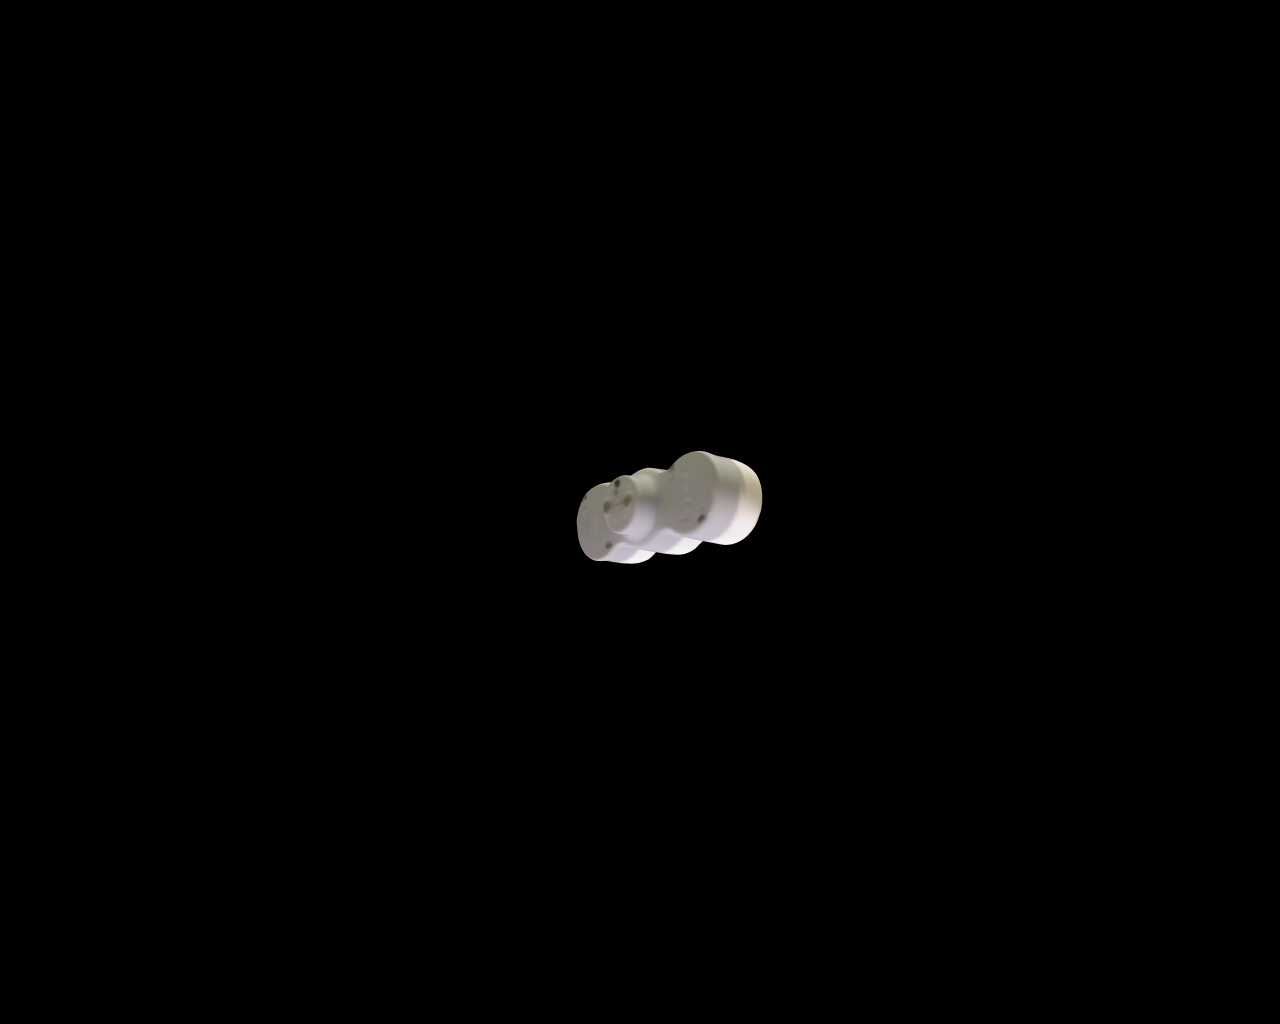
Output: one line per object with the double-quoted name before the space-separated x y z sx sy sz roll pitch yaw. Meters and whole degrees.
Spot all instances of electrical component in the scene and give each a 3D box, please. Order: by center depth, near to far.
"electrical component" 0.001 -0.003 0.650 0.074 0.052 0.138 11 -17 -38
